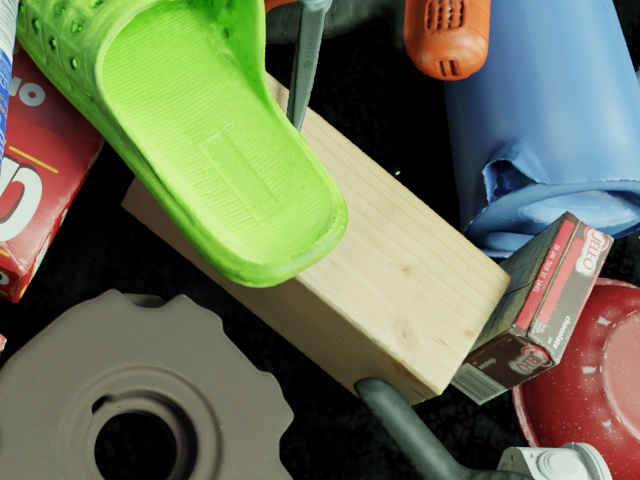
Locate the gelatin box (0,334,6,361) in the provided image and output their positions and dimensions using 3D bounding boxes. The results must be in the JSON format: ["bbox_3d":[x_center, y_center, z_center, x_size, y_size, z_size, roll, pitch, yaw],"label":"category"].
[{"bbox_3d":[-0.197,0.043,0.542,0.073,0.089,0.030,42,66,-3],"label":"gelatin box"}]

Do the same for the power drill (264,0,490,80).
[{"bbox_3d":[0.017,-0.182,0.665,0.188,0.057,0.184,-2,66,17],"label":"power drill"}]

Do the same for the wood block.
[{"bbox_3d":[-0.004,0.000,0.629,0.206,0.091,0.090,39,63,-4],"label":"wood block"}]

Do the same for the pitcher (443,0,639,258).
[{"bbox_3d":[0.147,-0.115,0.713,0.145,0.149,0.243,-5,70,-6],"label":"pitcher"}]

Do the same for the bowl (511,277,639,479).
[{"bbox_3d":[0.208,0.095,0.696,0.162,0.055,0.162,6,70,-18],"label":"bowl"}]

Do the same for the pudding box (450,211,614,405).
[{"bbox_3d":[0.123,0.044,0.648,0.039,0.114,0.090,34,64,-4],"label":"pudding box"}]

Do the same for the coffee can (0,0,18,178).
[{"bbox_3d":[-0.196,-0.077,0.497,0.102,0.103,0.140,6,73,-19],"label":"coffee can"}]

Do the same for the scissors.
[{"bbox_3d":[-0.017,-0.151,0.622,0.096,0.016,0.201,17,73,22],"label":"scissors"}]

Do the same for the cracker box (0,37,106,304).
[{"bbox_3d":[-0.192,-0.098,0.602,0.164,0.072,0.213,28,66,-9],"label":"cracker box"}]

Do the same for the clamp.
[{"bbox_3d":[0.070,0.165,0.588,0.171,0.039,0.120,29,102,14],"label":"clamp"}]
